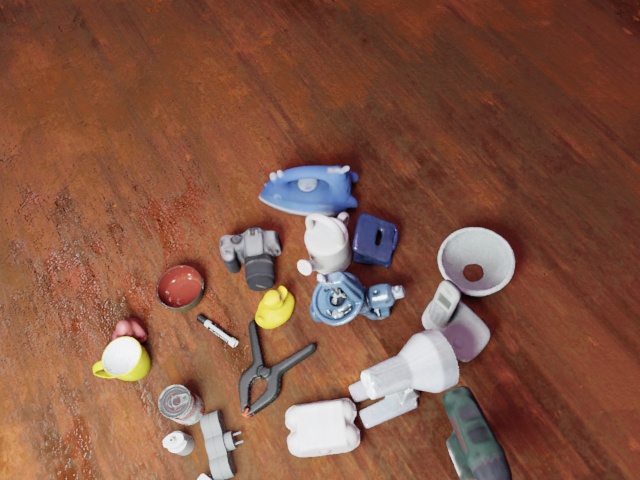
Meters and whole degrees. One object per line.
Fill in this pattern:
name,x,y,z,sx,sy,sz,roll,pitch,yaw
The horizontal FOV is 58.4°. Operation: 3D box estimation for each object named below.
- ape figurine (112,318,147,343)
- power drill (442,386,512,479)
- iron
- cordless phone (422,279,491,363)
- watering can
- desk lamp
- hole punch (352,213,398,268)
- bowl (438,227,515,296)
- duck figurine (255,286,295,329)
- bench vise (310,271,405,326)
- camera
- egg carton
ape figurine,-0.438,0.209,1.307,0.077,0.092,0.076,7,64,11
power drill,0.291,0.393,1.056,0.075,0.209,0.229,-20,63,-3
iron,-0.037,-0.138,1.402,0.258,0.141,0.118,-1,63,7
cordless phone,0.287,0.163,1.185,0.094,0.185,0.147,-43,66,-14
watering can,0.014,0.006,1.294,0.100,0.194,0.173,7,65,11
desk lamp,0.160,0.277,1.128,0.203,0.214,0.117,-24,63,-5
hole punch,0.130,-0.001,1.341,0.101,0.091,0.109,8,65,12
bowl,0.348,0.059,1.292,0.167,0.075,0.167,-3,63,6
duck figurine,-0.107,0.148,1.299,0.077,0.086,0.105,38,74,22
bench vise,0.070,0.103,1.223,0.207,0.220,0.121,-23,63,-4
camera,-0.162,0.047,1.348,0.143,0.101,0.136,-9,63,3
egg carton,0.005,0.386,1.174,0.150,0.069,0.107,-10,63,2
